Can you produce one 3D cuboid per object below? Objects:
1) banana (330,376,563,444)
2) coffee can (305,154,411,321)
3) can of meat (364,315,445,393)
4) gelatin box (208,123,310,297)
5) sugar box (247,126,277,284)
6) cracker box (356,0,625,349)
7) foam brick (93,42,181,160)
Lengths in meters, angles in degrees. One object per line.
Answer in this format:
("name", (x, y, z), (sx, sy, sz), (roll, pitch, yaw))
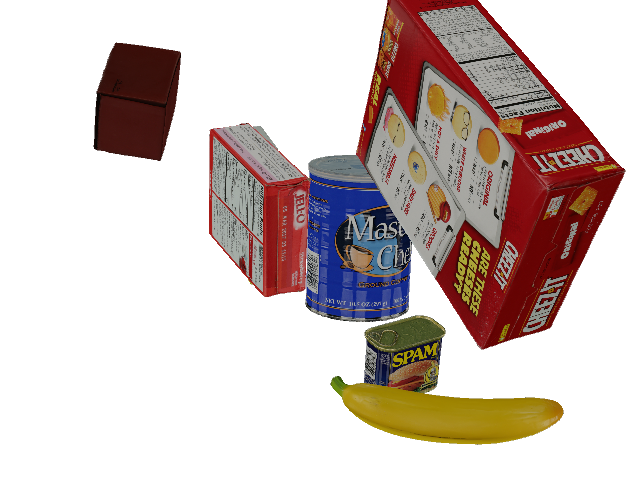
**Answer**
("banana", (0.104, 0.139, 0.881), (0.198, 0.037, 0.069), (8, 29, 4))
("coffee can", (0.038, -0.004, 1.025), (0.103, 0.140, 0.103), (2, 15, -1))
("can of meat", (0.104, 0.151, 1.342), (0.101, 0.084, 0.058), (-12, 29, -29))
("gelatin box", (-0.037, -0.019, 0.632), (0.030, 0.073, 0.089), (-12, 32, -25))
("sugar box", (-0.081, -0.044, 1.327), (0.048, 0.176, 0.093), (-9, 25, -13))
("cracker box", (0.110, -0.058, 0.768), (0.072, 0.214, 0.164), (-14, -38, -22))
("foam brick", (-0.138, -0.107, 0.808), (0.053, 0.051, 0.078), (9, 39, -4))
